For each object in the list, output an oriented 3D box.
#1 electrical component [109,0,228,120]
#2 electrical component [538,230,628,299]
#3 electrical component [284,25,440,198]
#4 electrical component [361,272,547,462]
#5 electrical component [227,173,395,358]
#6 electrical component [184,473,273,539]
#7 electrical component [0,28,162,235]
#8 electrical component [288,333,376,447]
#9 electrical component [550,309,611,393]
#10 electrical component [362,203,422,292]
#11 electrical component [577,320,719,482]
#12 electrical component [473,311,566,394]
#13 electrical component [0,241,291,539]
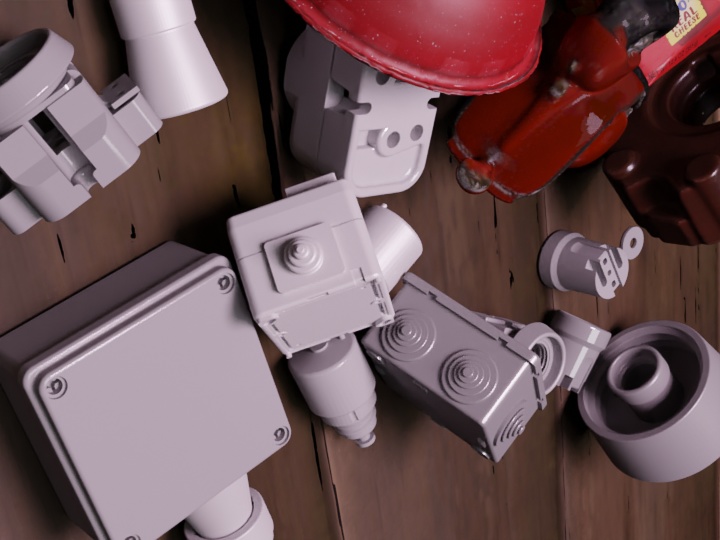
[{"bbox_3d":[-0.089,-0.104,0.481,0.044,0.044,0.065,-28,114,-32],"label":"electrical component"},{"bbox_3d":[0.148,-0.003,0.710,0.040,0.046,0.040,-13,111,-38],"label":"electrical component"},{"bbox_3d":[0.001,-0.092,0.541,0.054,0.059,0.095,-11,123,-39],"label":"electrical component"},{"bbox_3d":[0.053,0.057,0.601,0.048,0.100,0.099,-51,156,-12],"label":"electrical component"},{"bbox_3d":[-0.024,-0.004,0.519,0.062,0.061,0.096,-19,162,0],"label":"electrical component"},{"bbox_3d":[-0.073,0.123,0.558,0.045,0.045,0.055,-36,124,-28],"label":"electrical component"},{"bbox_3d":[-0.131,-0.061,0.444,0.078,0.058,0.057,-38,124,-5],"label":"electrical component"},{"bbox_3d":[-0.010,0.067,0.598,0.040,0.040,0.078,-41,126,-25],"label":"electrical component"},{"bbox_3d":[0.142,0.055,0.728,0.040,0.040,0.046,21,95,-42],"label":"electrical component"},{"bbox_3d":[0.000,0.000,0.587,0.078,0.040,0.040,-49,129,-19],"label":"electrical component"},{"bbox_3d":[0.203,0.085,0.746,0.060,0.108,0.108,45,72,-33],"label":"electrical component"},{"bbox_3d":[0.094,0.052,0.673,0.066,0.055,0.048,13,93,-42],"label":"electrical component"},{"bbox_3d":[-0.100,0.059,0.508,0.109,0.056,0.108,-33,122,-29],"label":"electrical component"}]
